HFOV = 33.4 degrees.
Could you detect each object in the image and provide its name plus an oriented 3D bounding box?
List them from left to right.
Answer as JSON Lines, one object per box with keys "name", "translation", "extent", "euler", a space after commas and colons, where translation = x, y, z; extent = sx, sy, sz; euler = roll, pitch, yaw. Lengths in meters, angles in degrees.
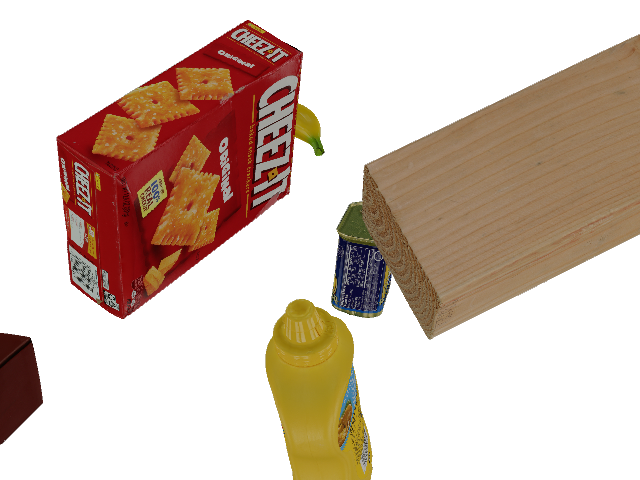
{"name": "foam brick", "translation": [-0.224, 0.100, 0.686], "extent": [0.053, 0.051, 0.078], "euler": [6, 29, 22]}
{"name": "cracker box", "translation": [-0.108, -0.058, 0.870], "extent": [0.072, 0.164, 0.213], "euler": [34, 51, 23]}
{"name": "banana", "translation": [-0.081, -0.141, 1.251], "extent": [0.198, 0.037, 0.069], "euler": [8, 41, 18]}
{"name": "mustard bottle", "translation": [-0.001, 0.107, 0.723], "extent": [0.058, 0.096, 0.191], "euler": [1, -43, 10]}
{"name": "can of meat", "translation": [0.045, 0.018, 1.060], "extent": [0.057, 0.084, 0.102], "euler": [10, 23, 8]}
{"name": "wood block", "translation": [0.136, -0.035, 0.625], "extent": [0.206, 0.091, 0.090], "euler": [-26, -18, -7]}
